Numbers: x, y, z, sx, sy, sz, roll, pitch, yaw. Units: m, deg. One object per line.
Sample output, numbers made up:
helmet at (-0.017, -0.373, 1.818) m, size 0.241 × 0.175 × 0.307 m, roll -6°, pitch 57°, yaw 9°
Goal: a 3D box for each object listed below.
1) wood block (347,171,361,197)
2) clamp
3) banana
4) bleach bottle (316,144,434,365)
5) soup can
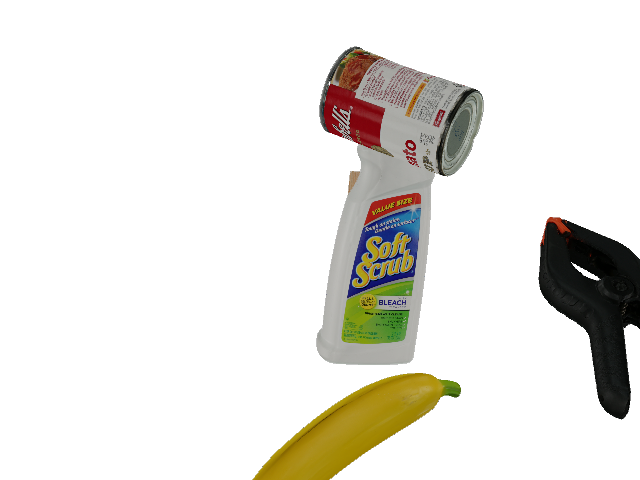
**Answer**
wood block at (0.084, -0.027, 1.628) m, size 0.091 × 0.090 × 0.206 m, roll 3°, pitch 25°, yaw 2°
clamp at (0.215, 0.046, 0.738) m, size 0.120 × 0.039 × 0.171 m, roll -3°, pitch 45°, yaw -20°
banana at (0.010, 0.144, 0.718) m, size 0.197 × 0.069 × 0.037 m, roll -34°, pitch 43°, yaw -4°
bleach bottle at (0.055, -0.004, 1.045) m, size 0.102 × 0.251 × 0.068 m, roll 2°, pitch 18°, yaw -7°
soup can at (0.060, -0.095, 0.784) m, size 0.102 × 0.068 × 0.068 m, roll 24°, pitch 10°, yaw 24°
